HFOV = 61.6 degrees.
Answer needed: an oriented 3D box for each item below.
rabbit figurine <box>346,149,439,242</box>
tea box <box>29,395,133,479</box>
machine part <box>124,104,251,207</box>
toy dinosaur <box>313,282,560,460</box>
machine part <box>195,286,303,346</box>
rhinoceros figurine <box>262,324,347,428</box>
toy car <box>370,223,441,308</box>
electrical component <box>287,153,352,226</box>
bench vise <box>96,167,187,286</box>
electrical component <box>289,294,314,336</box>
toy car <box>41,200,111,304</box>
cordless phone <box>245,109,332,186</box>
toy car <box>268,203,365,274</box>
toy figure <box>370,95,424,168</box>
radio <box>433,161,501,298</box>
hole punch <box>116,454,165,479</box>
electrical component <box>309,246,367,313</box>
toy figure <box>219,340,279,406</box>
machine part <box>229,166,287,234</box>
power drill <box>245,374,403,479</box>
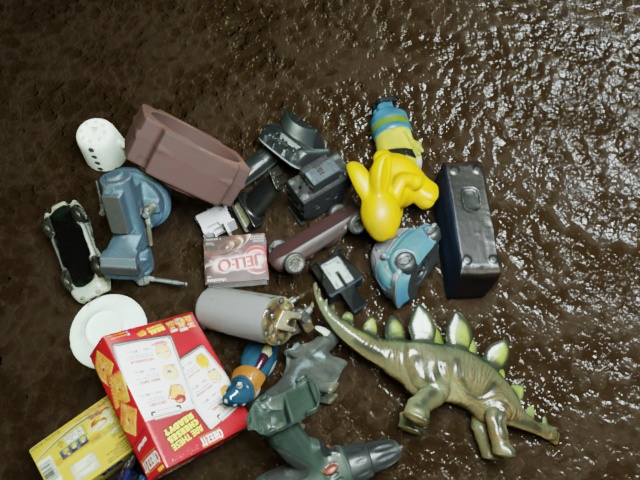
[{"bbox_3d":[0.120,-0.077,0.933,0.122,0.162,0.173,-8,38,34],"label":"rabbit figurine"},{"bbox_3d":[-0.340,0.311,0.832,0.170,0.068,0.098,-32,72,-16],"label":"tea box"},{"bbox_3d":[-0.236,-0.146,0.946,0.201,0.201,0.087,27,102,-29],"label":"machine part"},{"bbox_3d":[0.186,0.215,0.871,0.471,0.105,0.198,24,60,-5],"label":"toy dinosaur"},{"bbox_3d":[-0.124,0.120,0.871,0.243,0.079,0.079,3,60,40],"label":"machine part"},{"bbox_3d":[-0.023,0.226,0.883,0.112,0.073,0.190,34,71,23],"label":"rhinoceros figurine"},{"bbox_3d":[0.144,0.030,0.954,0.103,0.109,0.161,24,58,27],"label":"toy car"},{"bbox_3d":[-0.002,-0.096,0.983,0.115,0.134,0.058,-35,74,-14],"label":"electrical component"},{"bbox_3d":[-0.309,-0.044,0.948,0.129,0.223,0.241,-8,33,12],"label":"bench vise"},{"bbox_3d":[-0.048,0.129,0.907,0.078,0.102,0.045,-17,104,-15],"label":"electrical component"},{"bbox_3d":[-0.437,0.017,0.963,0.073,0.056,0.202,-27,69,-6],"label":"toy car"},{"bbox_3d":[-0.085,-0.147,1.023,0.184,0.088,0.147,-41,51,-8],"label":"cordless phone"},{"bbox_3d":[-0.002,-0.003,0.973,0.202,0.053,0.089,-31,26,-17],"label":"toy car"},{"bbox_3d":[0.143,-0.196,1.062,0.089,0.082,0.180,-18,73,3],"label":"toy figure"},{"bbox_3d":[0.257,-0.021,0.961,0.073,0.131,0.229,-3,67,-1],"label":"radio"},{"bbox_3d":[-0.270,0.393,0.779,0.092,0.115,0.142,27,69,0],"label":"hole punch"},{"bbox_3d":[0.039,0.078,0.956,0.075,0.047,0.119,-33,72,-14],"label":"electrical component"},{"bbox_3d":[-0.108,0.209,0.854,0.058,0.064,0.154,17,33,6],"label":"toy figure"},{"bbox_3d":[-0.112,-0.075,0.985,0.039,0.139,0.084,0,52,-50],"label":"machine part"},{"bbox_3d":[-0.004,0.299,0.795,0.232,0.207,0.086,-24,34,-4],"label":"power drill"}]
